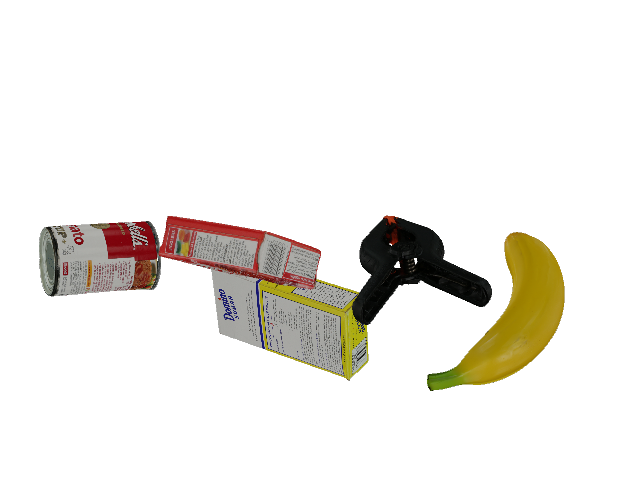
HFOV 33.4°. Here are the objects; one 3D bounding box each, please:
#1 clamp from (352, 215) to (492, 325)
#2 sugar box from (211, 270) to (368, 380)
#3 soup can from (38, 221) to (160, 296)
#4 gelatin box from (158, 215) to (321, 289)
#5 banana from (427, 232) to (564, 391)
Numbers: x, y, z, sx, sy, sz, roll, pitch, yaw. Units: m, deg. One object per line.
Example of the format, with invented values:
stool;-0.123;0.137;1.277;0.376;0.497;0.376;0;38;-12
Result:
clamp;0.089;0.023;0.973;0.120;0.039;0.171;0;29;2
sugar box;-0.034;0.080;1.157;0.176;0.093;0.048;19;38;31
soup can;-0.213;0.017;1.025;0.102;0.068;0.069;-3;2;-27
gelatin box;-0.050;0.009;0.697;0.073;0.030;0.089;10;-4;25
banana;0.141;0.046;0.768;0.070;0.037;0.197;11;34;23
